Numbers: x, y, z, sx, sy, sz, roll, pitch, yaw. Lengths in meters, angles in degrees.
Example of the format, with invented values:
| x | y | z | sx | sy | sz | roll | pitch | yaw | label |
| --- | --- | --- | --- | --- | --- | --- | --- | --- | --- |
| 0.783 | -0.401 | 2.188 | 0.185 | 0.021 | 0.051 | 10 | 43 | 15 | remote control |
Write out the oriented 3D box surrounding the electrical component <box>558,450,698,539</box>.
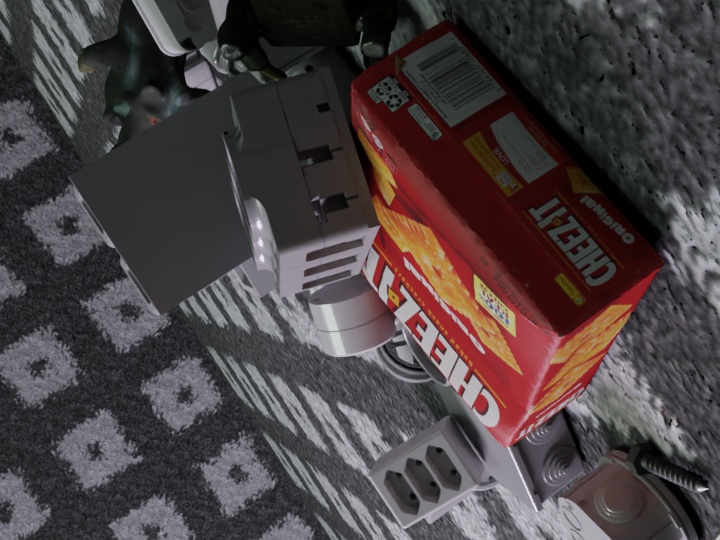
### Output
| x | y | z | sx | sy | sz | roll | pitch | yaw | label |
| --- | --- | --- | --- | --- | --- | --- | --- | --- | --- |
| 0.164 | 0.155 | 0.660 | 0.080 | 0.051 | 0.080 | 51 | 165 | 19 | electrical component |

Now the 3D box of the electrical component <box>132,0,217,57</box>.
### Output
| x | y | z | sx | sy | sz | roll | pitch | yaw | label |
| --- | --- | --- | --- | --- | --- | --- | --- | --- | --- |
| -0.125 | -0.214 | 0.746 | 0.113 | 0.078 | 0.057 | 61 | 162 | -21 | electrical component |

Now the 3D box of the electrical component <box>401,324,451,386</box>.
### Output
| x | y | z | sx | sy | sz | roll | pitch | yaw | label |
| --- | --- | --- | --- | --- | --- | --- | --- | --- | --- |
| 0.065 | 0.041 | 0.720 | 0.078 | 0.057 | 0.058 | 46 | 163 | 36 | electrical component |

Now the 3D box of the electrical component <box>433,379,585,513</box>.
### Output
| x | y | z | sx | sy | sz | roll | pitch | yaw | label |
| --- | --- | --- | --- | --- | --- | --- | --- | --- | --- |
| 0.105 | 0.107 | 0.753 | 0.100 | 0.048 | 0.099 | 34 | 154 | 57 | electrical component |

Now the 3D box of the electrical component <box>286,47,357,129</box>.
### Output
| x | y | z | sx | sy | sz | roll | pitch | yaw | label |
| --- | --- | --- | --- | --- | --- | --- | --- | --- | --- |
| -0.025 | -0.119 | 0.692 | 0.081 | 0.043 | 0.043 | 53 | 166 | 13 | electrical component |

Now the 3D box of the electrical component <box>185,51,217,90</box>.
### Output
| x | y | z | sx | sy | sz | roll | pitch | yaw | label |
| --- | --- | --- | --- | --- | --- | --- | --- | --- | --- |
| -0.189 | -0.195 | 1.031 | 0.096 | 0.062 | 0.061 | 47 | 163 | 32 | electrical component |

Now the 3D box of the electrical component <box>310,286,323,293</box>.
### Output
| x | y | z | sx | sy | sz | roll | pitch | yaw | label |
| --- | --- | --- | --- | --- | --- | --- | --- | --- | --- |
| -0.034 | -0.036 | 0.866 | 0.121 | 0.063 | 0.078 | 55 | 166 | 4 | electrical component |

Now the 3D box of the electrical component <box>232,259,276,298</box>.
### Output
| x | y | z | sx | sy | sz | roll | pitch | yaw | label |
| --- | --- | --- | --- | --- | --- | --- | --- | --- | --- |
| -0.098 | -0.064 | 0.964 | 0.150 | 0.089 | 0.062 | 60 | 165 | -15 | electrical component |

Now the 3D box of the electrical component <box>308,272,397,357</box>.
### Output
| x | y | z | sx | sy | sz | roll | pitch | yaw | label |
| --- | --- | --- | --- | --- | --- | --- | --- | --- | --- |
| 0.000 | 0.000 | 0.754 | 0.138 | 0.052 | 0.073 | -55 | -49 | -66 | electrical component |

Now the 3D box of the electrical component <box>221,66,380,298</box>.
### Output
| x | y | z | sx | sy | sz | roll | pitch | yaw | label |
| --- | --- | --- | --- | --- | --- | --- | --- | --- | --- |
| -0.038 | -0.042 | 0.612 | 0.150 | 0.062 | 0.089 | 114 | 139 | -80 | electrical component |

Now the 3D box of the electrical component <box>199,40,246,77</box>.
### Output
| x | y | z | sx | sy | sz | roll | pitch | yaw | label |
| --- | --- | --- | --- | --- | --- | --- | --- | --- | --- |
| -0.093 | -0.166 | 0.816 | 0.062 | 0.043 | 0.043 | 48 | 164 | 26 | electrical component |

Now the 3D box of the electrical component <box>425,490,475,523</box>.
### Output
| x | y | z | sx | sy | sz | roll | pitch | yaw | label |
| --- | --- | --- | --- | --- | --- | --- | --- | --- | --- |
| 0.075 | 0.187 | 0.997 | 0.047 | 0.066 | 0.076 | 49 | 164 | 28 | electrical component |

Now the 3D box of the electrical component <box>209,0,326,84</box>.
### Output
| x | y | z | sx | sy | sz | roll | pitch | yaw | label |
| --- | --- | --- | --- | --- | --- | --- | --- | --- | --- |
| -0.057 | -0.172 | 0.643 | 0.061 | 0.062 | 0.096 | 49 | 164 | 28 | electrical component |

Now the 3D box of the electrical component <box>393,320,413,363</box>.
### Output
| x | y | z | sx | sy | sz | roll | pitch | yaw | label |
| --- | --- | --- | --- | --- | --- | --- | --- | --- | --- |
| 0.038 | 0.043 | 0.853 | 0.065 | 0.044 | 0.044 | 59 | 167 | 11 | electrical component |

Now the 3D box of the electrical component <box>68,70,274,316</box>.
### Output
| x | y | z | sx | sy | sz | roll | pitch | yaw | label |
| --- | --- | --- | --- | --- | --- | --- | --- | --- | --- |
| -0.087 | -0.062 | 0.730 | 0.105 | 0.186 | 0.060 | 57 | 166 | -3 | electrical component |

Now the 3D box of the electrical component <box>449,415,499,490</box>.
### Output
| x | y | z | sx | sy | sz | roll | pitch | yaw | label |
| --- | --- | --- | --- | --- | --- | --- | --- | --- | --- |
| 0.091 | 0.144 | 0.873 | 0.055 | 0.055 | 0.047 | 61 | 169 | -17 | electrical component |

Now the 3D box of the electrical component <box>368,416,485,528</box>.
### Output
| x | y | z | sx | sy | sz | roll | pitch | yaw | label |
| --- | --- | --- | --- | --- | --- | --- | --- | --- | --- |
| 0.051 | 0.140 | 0.781 | 0.047 | 0.066 | 0.077 | 56 | -165 | 0 | electrical component |

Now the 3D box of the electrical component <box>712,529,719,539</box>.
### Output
| x | y | z | sx | sy | sz | roll | pitch | yaw | label |
| --- | --- | --- | --- | --- | --- | --- | --- | --- | --- |
| 0.210 | 0.166 | 0.526 | 0.073 | 0.052 | 0.138 | 47 | 163 | 34 | electrical component |
